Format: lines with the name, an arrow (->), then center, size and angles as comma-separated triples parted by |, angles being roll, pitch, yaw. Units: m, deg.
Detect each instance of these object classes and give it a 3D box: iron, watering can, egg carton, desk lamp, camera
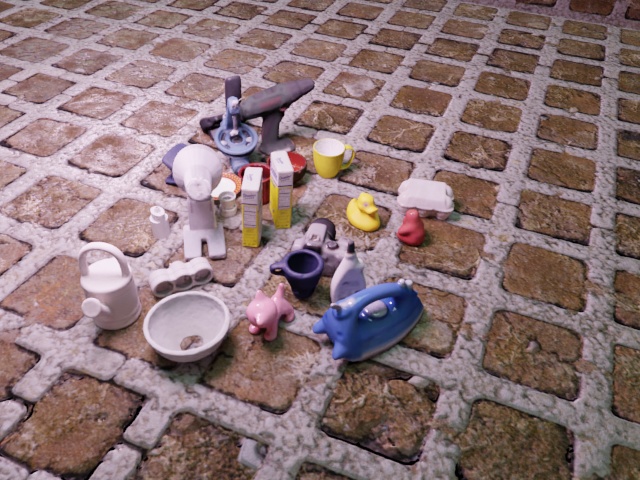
iron -> 0.117, 0.139, 1.164 | 0.259, 0.141, 0.118 | -21, 46, -25
watering can -> -0.427, 0.088, 1.154 | 0.101, 0.194, 0.172 | -12, 43, -16
egg carton -> 0.279, -0.109, 1.515 | 0.150, 0.069, 0.107 | 7, 41, 6
desk lamp -> -0.281, -0.094, 1.358 | 0.118, 0.214, 0.203 | -7, 42, -11
camera -> 0.012, 0.005, 1.345 | 0.143, 0.101, 0.137 | 9, 41, 8

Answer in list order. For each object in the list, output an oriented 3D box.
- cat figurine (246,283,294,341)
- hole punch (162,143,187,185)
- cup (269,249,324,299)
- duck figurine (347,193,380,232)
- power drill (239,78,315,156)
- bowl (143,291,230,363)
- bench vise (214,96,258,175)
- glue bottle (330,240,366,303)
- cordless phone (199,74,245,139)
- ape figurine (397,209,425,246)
cat figurine -> -0.106, 0.141, 1.168 | 0.067, 0.118, 0.128 | 21, 44, 21
hole punch -> -0.366, -0.205, 1.577 | 0.101, 0.091, 0.109 | 16, 42, 15
cup -> -0.051, 0.083, 1.256 | 0.118, 0.095, 0.091 | -3, 41, -7
duck figurine -> 0.113, -0.083, 1.464 | 0.078, 0.086, 0.104 | -22, 46, -26
power drill -> -0.121, -0.361, 1.680 | 0.230, 0.208, 0.075 | -17, 44, -21
bowl -> -0.261, 0.185, 1.142 | 0.167, 0.075, 0.167 | 2, 41, -1
bench vise -> -0.255, -0.317, 1.614 | 0.122, 0.220, 0.206 | -24, 47, -28
glue bottle -> 0.063, 0.068, 1.219 | 0.078, 0.173, 0.037 | -5, 41, -8
cordless phone -> -0.298, -0.413, 1.749 | 0.148, 0.185, 0.094 | -21, 46, -25
ape figurine -> 0.227, -0.037, 1.412 | 0.078, 0.092, 0.076 | -17, 44, -21
